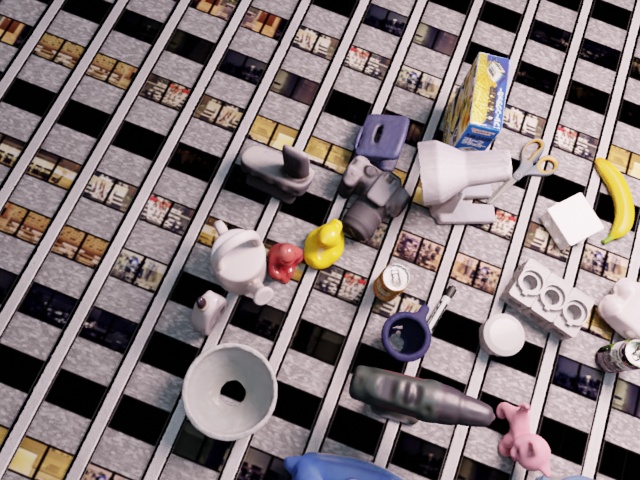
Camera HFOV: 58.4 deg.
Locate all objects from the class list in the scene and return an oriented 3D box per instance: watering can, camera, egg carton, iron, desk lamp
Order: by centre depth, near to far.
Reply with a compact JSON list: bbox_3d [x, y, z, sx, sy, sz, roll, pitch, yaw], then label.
[{"bbox_3d":[0.063,0.430,0.965,0.258,0.141,0.118,6,73,-3],"label":"iron"},{"bbox_3d":[-0.142,0.037,1.038,0.173,0.194,0.101,35,74,6],"label":"watering can"},{"bbox_3d":[0.268,-0.113,1.109,0.203,0.213,0.118,-1,73,-5],"label":"desk lamp"},{"bbox_3d":[0.629,0.154,1.134,0.150,0.069,0.107,42,75,8],"label":"egg carton"},{"bbox_3d":[0.091,-0.079,1.142,0.143,0.101,0.137,36,74,6],"label":"camera"}]

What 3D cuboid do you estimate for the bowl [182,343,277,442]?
[{"bbox_3d":[-0.159,0.272,1.028,0.167,0.074,0.167,1,73,-4],"label":"bowl"}]

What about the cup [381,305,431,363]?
[{"bbox_3d":[0.160,0.175,1.074,0.091,0.095,0.118,35,74,6],"label":"cup"}]

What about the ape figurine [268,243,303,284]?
[{"bbox_3d":[-0.067,0.035,1.099,0.078,0.092,0.076,-23,76,-11],"label":"ape figurine"}]

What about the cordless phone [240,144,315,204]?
[{"bbox_3d":[-0.082,-0.156,1.106,0.147,0.185,0.094,21,73,2],"label":"cordless phone"}]

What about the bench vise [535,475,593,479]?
[{"bbox_3d":[0.478,0.472,0.946,0.207,0.219,0.121,23,73,3],"label":"bench vise"}]

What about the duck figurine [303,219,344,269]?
[{"bbox_3d":[0.010,0.004,1.118,0.077,0.086,0.105,33,73,6],"label":"duck figurine"}]

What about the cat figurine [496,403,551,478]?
[{"bbox_3d":[0.370,0.356,1.026,0.067,0.118,0.128,0,73,-4],"label":"cat figurine"}]

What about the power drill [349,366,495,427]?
[{"bbox_3d":[0.158,0.274,0.985,0.229,0.208,0.076,15,72,0],"label":"power drill"}]

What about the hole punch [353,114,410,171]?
[{"bbox_3d":[0.125,-0.207,1.189,0.101,0.091,0.109,18,73,1],"label":"hole punch"}]

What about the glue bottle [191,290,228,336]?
[{"bbox_3d":[-0.202,0.123,1.018,0.037,0.173,0.078,31,73,5],"label":"glue bottle"}]
